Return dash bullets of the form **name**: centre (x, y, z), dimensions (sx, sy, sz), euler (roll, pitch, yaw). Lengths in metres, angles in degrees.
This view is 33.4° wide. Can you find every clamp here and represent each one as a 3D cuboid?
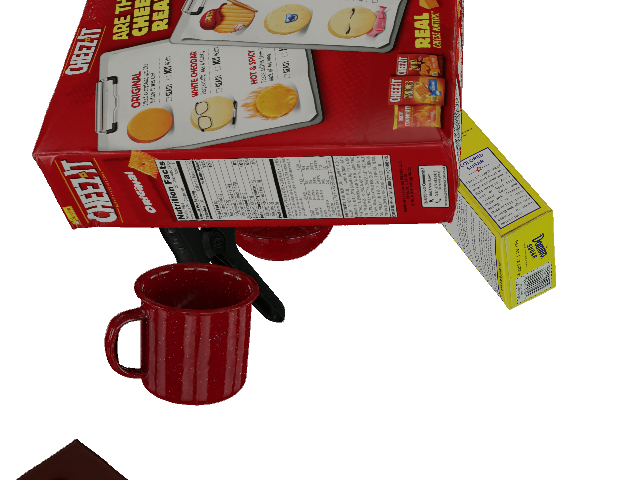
- **clamp**: centre (-0.104, 0.007, 1.035), dimensions (0.036, 0.210, 0.164), euler (-9, 1, 37)

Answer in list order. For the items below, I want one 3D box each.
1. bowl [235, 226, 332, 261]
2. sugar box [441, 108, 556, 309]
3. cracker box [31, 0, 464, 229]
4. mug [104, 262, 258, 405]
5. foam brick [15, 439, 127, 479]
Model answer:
- **bowl**: centre (-0.052, -0.021, 1.336), dimensions (0.162, 0.055, 0.162), euler (0, 31, 0)
- **sugar box**: centre (0.102, -0.043, 0.765), dimensions (0.048, 0.176, 0.093), euler (-26, -37, -6)
- **cracker box**: centre (-0.029, -0.086, 0.592), dimensions (0.214, 0.164, 0.072), euler (-1, -40, 10)
- **mug**: centre (-0.105, 0.073, 0.801), dimensions (0.117, 0.081, 0.093), euler (-9, 24, -31)
- **foam brick**: centre (-0.100, 0.137, 0.467), dimensions (0.078, 0.051, 0.052), euler (27, 45, 35)
